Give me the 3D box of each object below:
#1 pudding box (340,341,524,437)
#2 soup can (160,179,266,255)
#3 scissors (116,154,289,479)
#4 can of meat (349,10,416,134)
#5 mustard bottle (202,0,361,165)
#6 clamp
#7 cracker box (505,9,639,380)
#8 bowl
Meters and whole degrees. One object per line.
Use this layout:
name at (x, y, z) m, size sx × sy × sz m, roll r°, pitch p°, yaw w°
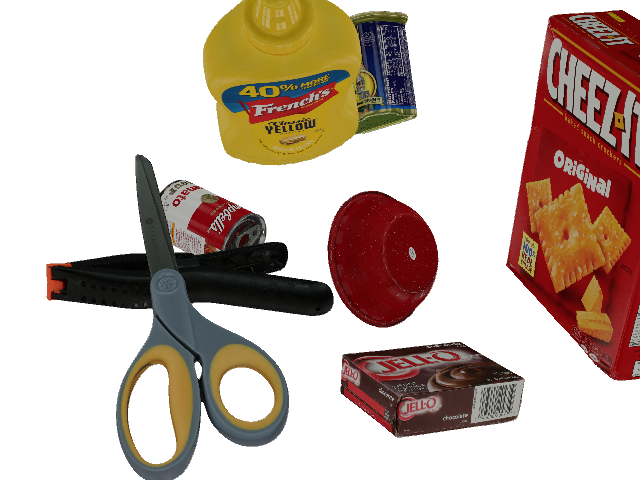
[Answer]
pudding box at (0.084, 0.112, 0.819) m, size 0.113 × 0.039 × 0.090 m, roll -1°, pitch 15°, yaw -27°
soup can at (-0.116, -0.014, 1.099) m, size 0.102 × 0.068 × 0.068 m, roll 26°, pitch 13°, yaw 29°
scissors at (-0.063, 0.033, 0.573) m, size 0.096 × 0.201 × 0.016 m, roll 1°, pitch -35°, yaw 0°
can of meat at (0.030, -0.135, 0.886) m, size 0.057 × 0.084 × 0.102 m, roll -5°, pitch -4°, yaw -40°
mustard bottle at (-0.023, -0.106, 0.663) m, size 0.096 × 0.058 × 0.191 m, roll -8°, pitch -16°, yaw -2°
clamp at (-0.099, 0.031, 0.814) m, size 0.209 × 0.036 × 0.165 m, roll -2°, pitch 11°, yaw -21°
cracker box at (0.208, -0.034, 0.756) m, size 0.072 × 0.214 × 0.164 m, roll -8°, pitch 32°, yaw -17°
bowl at (0.085, 0.018, 1.230) m, size 0.161 × 0.162 × 0.055 m, roll 0°, pitch -8°, yaw -42°
